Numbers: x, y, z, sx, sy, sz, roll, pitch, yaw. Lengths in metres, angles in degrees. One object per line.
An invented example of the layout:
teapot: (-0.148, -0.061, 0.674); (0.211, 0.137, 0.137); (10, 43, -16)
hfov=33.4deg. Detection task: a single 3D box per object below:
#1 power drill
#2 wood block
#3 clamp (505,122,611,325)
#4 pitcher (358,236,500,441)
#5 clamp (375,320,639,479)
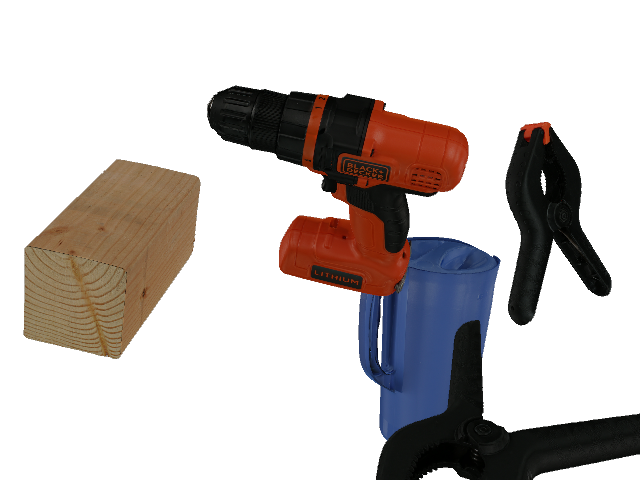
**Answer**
power drill: (0.007, -0.036, 0.798); (0.184, 0.057, 0.188); (14, -31, 6)
wood block: (-0.185, 0.010, 0.975); (0.090, 0.091, 0.206); (13, 26, 6)
clamp: (0.191, -0.012, 0.920); (0.120, 0.171, 0.039); (-26, 11, -39)
pitcher: (0.123, 0.125, 1.255); (0.149, 0.243, 0.145); (7, 18, 9)
clamp: (0.098, 0.126, 0.681); (0.209, 0.036, 0.165); (-26, 39, -32)
